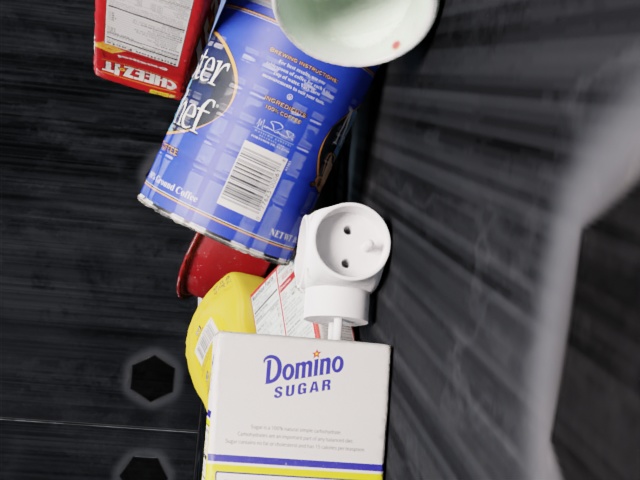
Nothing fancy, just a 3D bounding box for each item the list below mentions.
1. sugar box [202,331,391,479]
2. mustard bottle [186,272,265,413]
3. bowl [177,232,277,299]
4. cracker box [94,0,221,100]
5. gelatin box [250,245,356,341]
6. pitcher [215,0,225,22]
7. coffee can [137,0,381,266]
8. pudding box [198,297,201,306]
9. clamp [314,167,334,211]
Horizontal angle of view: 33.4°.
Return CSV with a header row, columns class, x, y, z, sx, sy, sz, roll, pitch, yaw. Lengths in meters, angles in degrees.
class,x,y,z,sx,sy,sz,roll,pitch,yaw
sugar box,-0.016,0.138,0.550,0.048,0.093,0.176,132,143,-77
mustard bottle,-0.043,0.112,0.743,0.096,0.058,0.192,-62,31,23
bowl,-0.047,-0.007,0.863,0.162,0.055,0.162,-56,-8,-12
cracker box,-0.080,-0.198,0.649,0.214,0.072,0.164,136,152,-74
gelatin box,-0.011,0.055,0.677,0.073,0.030,0.089,-48,42,43
pitcher,-0.081,-0.248,0.981,0.149,0.145,0.243,17,-122,-70
coffee can,-0.036,-0.069,0.650,0.103,0.102,0.140,-135,69,-80
pudding box,-0.070,0.033,1.016,0.113,0.090,0.039,-100,18,-61
clamp,-0.005,0.001,0.763,0.120,0.039,0.171,168,100,-75
